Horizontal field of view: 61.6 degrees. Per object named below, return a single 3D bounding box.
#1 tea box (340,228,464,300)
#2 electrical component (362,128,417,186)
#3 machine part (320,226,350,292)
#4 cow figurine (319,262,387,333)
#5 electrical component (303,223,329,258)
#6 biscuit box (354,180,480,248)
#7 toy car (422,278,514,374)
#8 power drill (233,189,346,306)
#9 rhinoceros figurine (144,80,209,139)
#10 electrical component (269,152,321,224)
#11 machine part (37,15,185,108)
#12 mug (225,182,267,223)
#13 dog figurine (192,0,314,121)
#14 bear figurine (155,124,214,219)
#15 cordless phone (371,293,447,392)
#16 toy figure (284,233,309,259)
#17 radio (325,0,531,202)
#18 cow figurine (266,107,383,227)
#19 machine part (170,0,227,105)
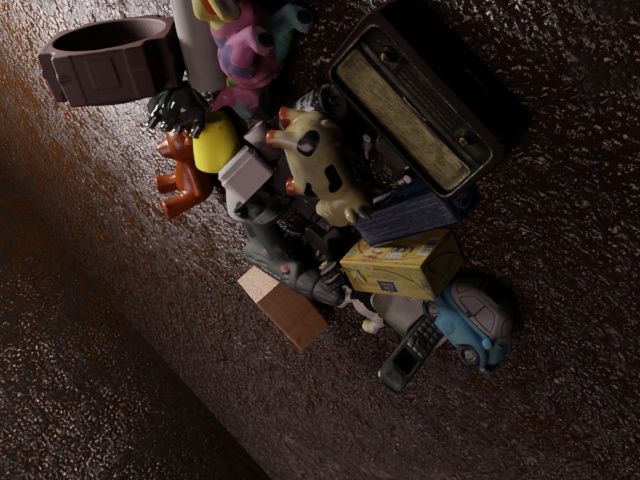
[{"bbox_3d":[0.128,0.034,0.855,0.170,0.098,0.068,2,129,51],"label":"tea box"},{"bbox_3d":[0.107,-0.121,0.741,0.102,0.045,0.078,48,151,-7],"label":"electrical component"},{"bbox_3d":[0.029,0.030,0.942,0.039,0.139,0.084,-14,119,17],"label":"machine part"},{"bbox_3d":[0.074,0.094,1.020,0.167,0.068,0.098,42,144,-2],"label":"cow figurine"},{"bbox_3d":[-0.002,-0.003,1.035,0.063,0.021,0.094,40,150,8],"label":"electrical component"},{"bbox_3d":[0.133,-0.044,0.789,0.062,0.059,0.203,54,149,-13],"label":"biscuit box"},{"bbox_3d":[0.242,0.113,0.828,0.162,0.109,0.103,50,127,12],"label":"toy car"},{"bbox_3d":[-0.061,0.013,0.978,0.232,0.086,0.207,22,152,38],"label":"power drill"},{"bbox_3d":[-0.261,-0.242,0.945,0.191,0.073,0.112,34,112,49],"label":"rhinoceros figurine"},{"bbox_3d":[-0.017,-0.103,0.899,0.115,0.058,0.134,40,150,3],"label":"electrical component"},{"bbox_3d":[-0.322,-0.287,0.858,0.202,0.201,0.087,-102,4,-52],"label":"machine part"},{"bbox_3d":[-0.147,-0.106,1.039,0.110,0.081,0.107,42,144,33],"label":"mug"},{"bbox_3d":[-0.116,-0.270,0.767,0.191,0.108,0.219,46,152,-5],"label":"dog figurine"},{"bbox_3d":[-0.286,-0.155,1.084,0.195,0.132,0.120,81,164,-54],"label":"bear figurine"},{"bbox_3d":[0.133,0.149,0.904,0.146,0.184,0.088,43,154,1],"label":"cordless phone"},{"bbox_3d":[-0.036,0.057,1.115,0.058,0.064,0.154,-32,99,35],"label":"toy figure"},{"bbox_3d":[0.125,-0.166,0.636,0.229,0.073,0.131,45,150,-3],"label":"radio"},{"bbox_3d":[0.014,-0.095,0.774,0.127,0.085,0.194,9,142,27],"label":"cow figurine"},{"bbox_3d":[-0.177,-0.314,0.810,0.079,0.079,0.243,29,146,24],"label":"machine part"}]
